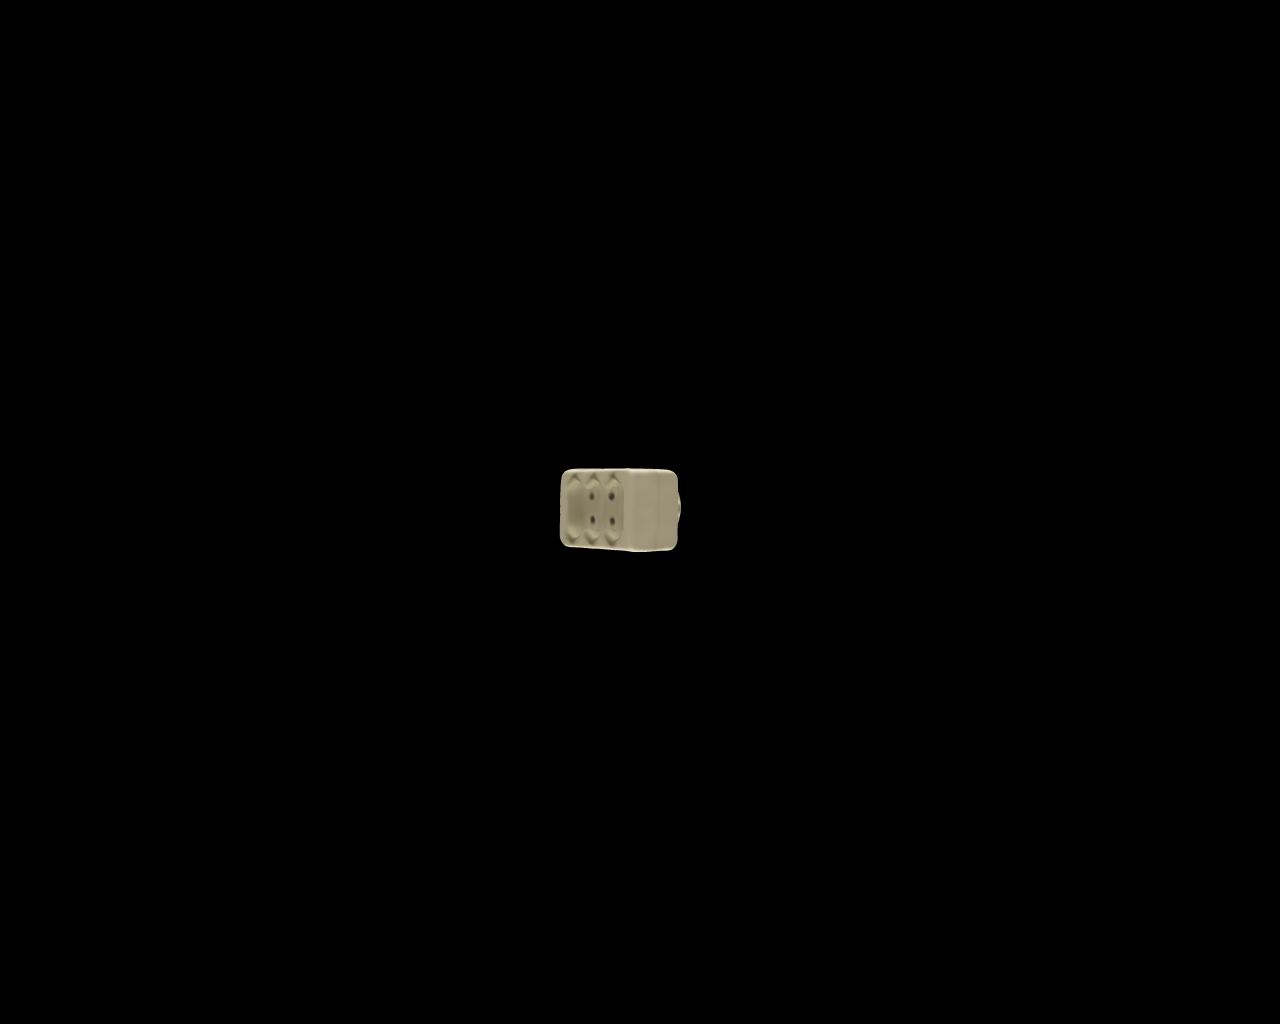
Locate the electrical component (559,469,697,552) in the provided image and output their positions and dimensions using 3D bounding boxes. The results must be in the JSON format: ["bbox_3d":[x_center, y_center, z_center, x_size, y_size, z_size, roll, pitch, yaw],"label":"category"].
[{"bbox_3d":[0.001,-0.003,0.650,0.077,0.047,0.065,-2,3,-43],"label":"electrical component"}]
